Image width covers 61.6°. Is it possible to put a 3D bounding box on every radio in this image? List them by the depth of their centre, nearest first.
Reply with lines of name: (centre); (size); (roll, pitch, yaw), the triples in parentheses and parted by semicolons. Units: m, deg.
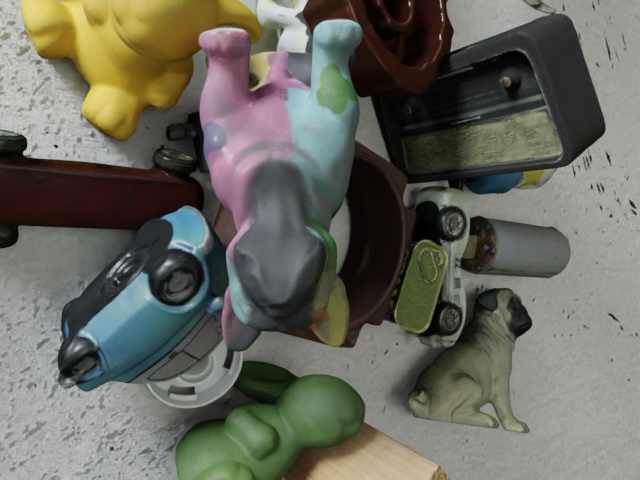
radio: (0.165, -0.139, 0.574); (0.073, 0.230, 0.131); (-32, 108, -32)

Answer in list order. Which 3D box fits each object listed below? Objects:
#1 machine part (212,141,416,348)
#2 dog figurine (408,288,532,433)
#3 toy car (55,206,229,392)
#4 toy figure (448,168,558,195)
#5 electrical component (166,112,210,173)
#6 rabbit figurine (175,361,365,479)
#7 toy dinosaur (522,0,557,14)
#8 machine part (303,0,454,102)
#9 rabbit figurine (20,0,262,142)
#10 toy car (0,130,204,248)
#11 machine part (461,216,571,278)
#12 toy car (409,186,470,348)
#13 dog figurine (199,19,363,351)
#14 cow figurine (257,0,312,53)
machine part: (-0.001, -0.002, 0.547); (0.201, 0.087, 0.201); (24, 82, -39)
dog figurine: (0.196, 0.147, 0.714); (0.172, 0.121, 0.190); (19, 70, -37)
toy car: (-0.126, 0.059, 0.428); (0.161, 0.109, 0.102); (-47, 120, -5)
toy figure: (0.249, -0.107, 0.723); (0.180, 0.082, 0.089); (-7, 101, -31)
electrical component: (-0.100, -0.094, 0.522); (0.094, 0.021, 0.063); (-16, 104, -33)
rabbit figurine: (-0.038, 0.189, 0.513); (0.170, 0.159, 0.121); (-31, 114, -8)
toy dinosaur: (0.229, -0.468, 0.604); (0.105, 0.199, 0.471); (3, 91, -31)
machine part: (0.055, -0.216, 0.491); (0.179, 0.056, 0.179); (7, 80, -46)
rabbit figurine: (-0.123, -0.158, 0.411); (0.162, 0.173, 0.121); (-30, 107, -24)
toy car: (-0.194, -0.038, 0.445); (0.202, 0.053, 0.089); (1, 111, -35)
machine part: (0.270, 0.012, 0.751); (0.243, 0.079, 0.079); (4, 92, -33)
toy car: (0.144, 0.034, 0.668); (0.056, 0.074, 0.201); (-2, 96, -34)
dog figurine: (-0.027, -0.033, 0.389); (0.108, 0.191, 0.219); (-1, 96, -4)
cow figurine: (-0.008, -0.206, 0.521); (0.068, 0.098, 0.167); (-1, 98, -60)
